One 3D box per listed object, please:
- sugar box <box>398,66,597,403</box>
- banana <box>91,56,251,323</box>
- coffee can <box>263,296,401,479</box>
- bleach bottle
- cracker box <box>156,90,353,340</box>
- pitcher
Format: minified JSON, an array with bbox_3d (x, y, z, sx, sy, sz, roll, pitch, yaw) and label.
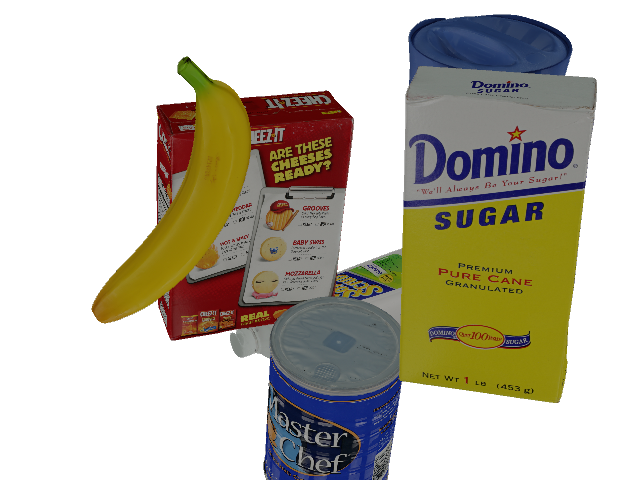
[{"bbox_3d":[0.090,0.000,0.566,0.093,0.176,0.048,6,32,13],"label":"sugar box"},{"bbox_3d":[-0.089,-0.026,0.689,0.069,0.198,0.037,12,27,-22],"label":"banana"},{"bbox_3d":[0.009,0.129,0.825,0.103,0.140,0.103,3,37,-2],"label":"coffee can"},{"bbox_3d":[0.021,0.081,1.188,0.250,0.068,0.103,-18,34,-26],"label":"bleach bottle"},{"bbox_3d":[-0.065,-0.023,0.973,0.164,0.214,0.072,-8,34,-19],"label":"cracker box"},{"bbox_3d":[0.138,-0.062,0.924,0.145,0.243,0.149,19,36,25],"label":"pitcher"}]
